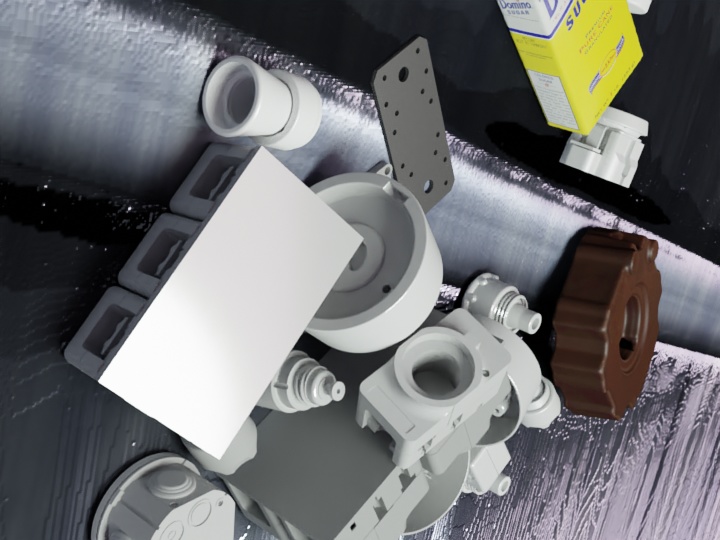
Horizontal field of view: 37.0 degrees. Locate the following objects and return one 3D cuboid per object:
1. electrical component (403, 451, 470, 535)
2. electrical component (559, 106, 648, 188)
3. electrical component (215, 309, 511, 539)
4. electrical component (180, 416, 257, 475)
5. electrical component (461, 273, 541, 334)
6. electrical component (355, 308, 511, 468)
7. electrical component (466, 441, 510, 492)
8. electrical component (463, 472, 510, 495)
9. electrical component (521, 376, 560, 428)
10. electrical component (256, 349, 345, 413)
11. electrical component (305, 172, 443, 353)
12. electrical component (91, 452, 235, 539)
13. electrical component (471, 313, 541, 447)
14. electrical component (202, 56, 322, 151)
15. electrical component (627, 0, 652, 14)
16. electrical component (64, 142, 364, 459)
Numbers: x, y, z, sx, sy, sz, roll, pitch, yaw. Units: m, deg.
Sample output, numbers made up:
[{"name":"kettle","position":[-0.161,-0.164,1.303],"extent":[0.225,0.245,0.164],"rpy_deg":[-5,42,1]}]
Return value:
[{"name":"electrical component","position":[0.030,0.149,0.821],"extent":[0.099,0.064,0.099],"rpy_deg":[-19,115,-46]},{"name":"electrical component","position":[0.209,-0.107,0.913],"extent":[0.078,0.058,0.057],"rpy_deg":[9,105,-52]},{"name":"electrical component","position":[0.008,0.111,0.743],"extent":[0.186,0.105,0.060],"rpy_deg":[-46,139,-25]},{"name":"electrical component","position":[-0.091,0.094,0.664],"extent":[0.043,0.043,0.062],"rpy_deg":[-48,139,-23]},{"name":"electrical component","position":[0.116,0.033,0.870],"extent":[0.048,0.062,0.048],"rpy_deg":[-27,129,-40]},{"name":"electrical component","position":[0.046,0.072,0.678],"extent":[0.089,0.050,0.055],"rpy_deg":[-36,158,-22]},{"name":"electrical component","position":[0.072,0.158,0.880],"extent":[0.076,0.066,0.047],"rpy_deg":[-50,140,-20]},{"name":"electrical component","position":[0.099,0.172,0.925],"extent":[0.048,0.062,0.048],"rpy_deg":[-28,129,-40]},{"name":"electrical component","position":[0.157,0.114,0.980],"extent":[0.043,0.043,0.062],"rpy_deg":[-52,140,-18]},{"name":"electrical component","position":[-0.042,0.071,0.688],"extent":[0.040,0.078,0.040],"rpy_deg":[-8,101,-48]},{"name":"electrical component","position":[0.000,0.000,0.676],"extent":[0.108,0.108,0.060],"rpy_deg":[-58,148,-11]},{"name":"electrical component","position":[-0.119,0.157,0.657],"extent":[0.080,0.051,0.080],"rpy_deg":[-27,129,-40]},{"name":"electrical component","position":[0.089,0.084,0.837],"extent":[0.064,0.099,0.099],"rpy_deg":[-48,140,-32]},{"name":"electrical component","position":[-0.054,-0.093,0.606],"extent":[0.055,0.045,0.045],"rpy_deg":[7,104,-53]},{"name":"electrical component","position":[0.224,-0.244,0.870],"extent":[0.040,0.040,0.078],"rpy_deg":[11,100,-53]},{"name":"electrical component","position":[-0.082,0.014,0.604],"extent":[0.089,0.062,0.150],"rpy_deg":[41,75,-34]}]
